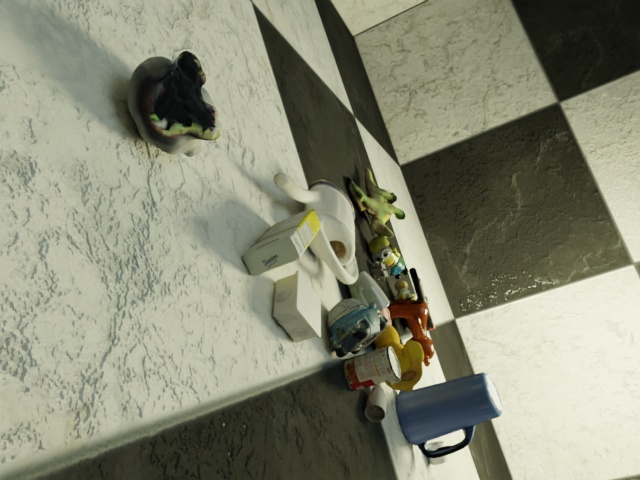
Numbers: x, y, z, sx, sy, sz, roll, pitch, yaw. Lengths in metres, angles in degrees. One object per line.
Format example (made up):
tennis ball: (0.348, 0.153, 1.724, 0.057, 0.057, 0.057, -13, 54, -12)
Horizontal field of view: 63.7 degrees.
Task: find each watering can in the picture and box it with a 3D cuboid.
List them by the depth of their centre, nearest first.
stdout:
watering can: (0.003, -0.057, 1.136, 0.103, 0.341, 0.230, -22, 33, 16)

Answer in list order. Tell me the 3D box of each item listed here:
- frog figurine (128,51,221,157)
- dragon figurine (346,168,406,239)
frog figurine: (-0.206, -0.184, 0.721, 0.124, 0.136, 0.160, -43, 22, -13)
dragon figurine: (0.173, -0.151, 1.784, 0.121, 0.419, 0.239, -35, -39, 17)
